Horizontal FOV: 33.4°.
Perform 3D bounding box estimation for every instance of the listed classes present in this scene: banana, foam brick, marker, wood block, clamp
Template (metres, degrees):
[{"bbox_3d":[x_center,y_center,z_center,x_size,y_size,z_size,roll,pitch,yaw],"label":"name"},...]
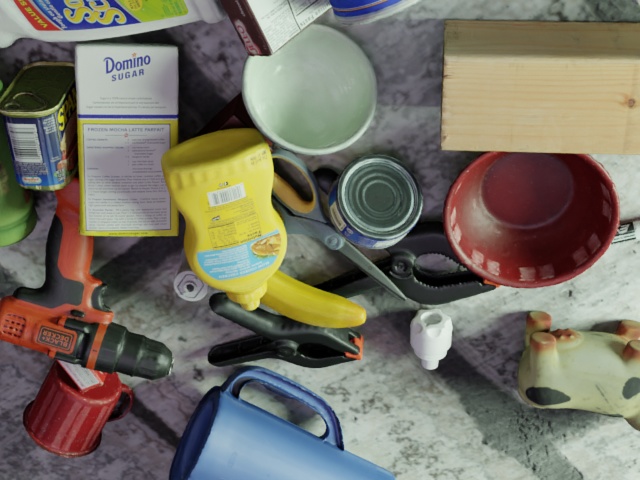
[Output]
[{"bbox_3d":[-0.046,0.036,1.069,0.198,0.037,0.070,39,130,0],"label":"banana"},{"bbox_3d":[-0.083,-0.090,1.006,0.053,0.051,0.078,41,118,-19],"label":"foam brick"},{"bbox_3d":[0.286,-0.005,1.035,0.121,0.020,0.020,-13,120,15],"label":"marker"},{"bbox_3d":[0.208,-0.132,0.921,0.206,0.090,0.091,2,122,6],"label":"wood block"},{"bbox_3d":[-0.041,0.097,1.121,0.171,0.039,0.120,0,147,4],"label":"clamp"},{"bbox_3d":[0.078,0.009,1.059,0.210,0.036,0.164,5,124,8],"label":"clamp"}]

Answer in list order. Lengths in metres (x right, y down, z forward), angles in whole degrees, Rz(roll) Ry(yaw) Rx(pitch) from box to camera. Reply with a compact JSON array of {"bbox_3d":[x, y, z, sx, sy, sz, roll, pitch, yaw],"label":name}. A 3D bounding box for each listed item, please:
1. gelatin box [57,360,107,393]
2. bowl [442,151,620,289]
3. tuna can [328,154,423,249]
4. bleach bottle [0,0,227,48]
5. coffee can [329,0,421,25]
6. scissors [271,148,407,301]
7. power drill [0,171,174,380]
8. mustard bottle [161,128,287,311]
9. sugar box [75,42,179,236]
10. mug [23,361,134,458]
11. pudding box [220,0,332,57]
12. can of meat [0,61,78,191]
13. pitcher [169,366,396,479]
[{"bbox_3d":[-0.257,0.106,1.140,0.030,0.073,0.089,-23,117,19],"label":"gelatin box"},{"bbox_3d":[0.197,-0.035,1.005,0.162,0.055,0.162,3,123,5],"label":"bowl"},{"bbox_3d":[0.052,-0.037,1.002,0.086,0.086,0.034,20,161,-6],"label":"tuna can"},{"bbox_3d":[-0.210,-0.215,0.936,0.251,0.068,0.102,-11,123,17],"label":"bleach bottle"},{"bbox_3d":[0.032,-0.259,0.852,0.103,0.102,0.140,-18,119,17],"label":"coffee can"},{"bbox_3d":[-0.007,0.001,1.042,0.096,0.016,0.201,-27,110,23],"label":"scissors"},{"bbox_3d":[-0.215,0.037,1.057,0.184,0.057,0.188,17,95,-9],"label":"power drill"},{"bbox_3d":[-0.081,-0.008,0.994,0.096,0.058,0.191,-17,129,-9],"label":"mustard bottle"},{"bbox_3d":[-0.177,-0.092,0.983,0.093,0.048,0.176,0,103,-11],"label":"sugar box"},{"bbox_3d":[-0.261,0.181,1.189,0.117,0.093,0.082,9,124,-36],"label":"mug"},{"bbox_3d":[-0.043,-0.224,0.893,0.039,0.090,0.113,12,137,48],"label":"pudding box"},{"bbox_3d":[-0.253,-0.106,0.988,0.057,0.102,0.084,2,125,4],"label":"can of meat"},{"bbox_3d":[-0.035,0.257,1.189,0.242,0.145,0.149,25,135,-14],"label":"pitcher"}]
